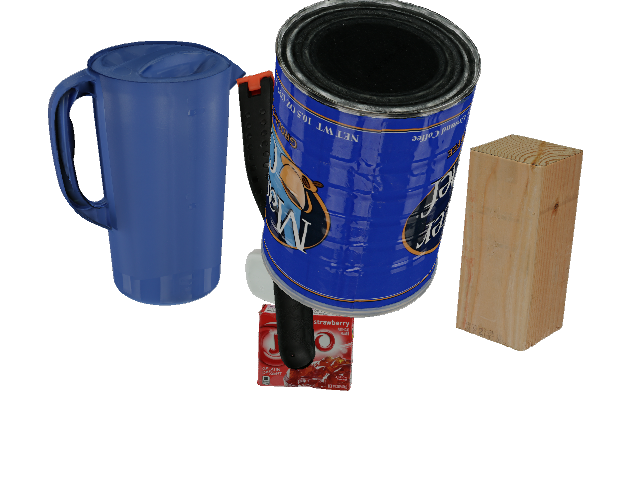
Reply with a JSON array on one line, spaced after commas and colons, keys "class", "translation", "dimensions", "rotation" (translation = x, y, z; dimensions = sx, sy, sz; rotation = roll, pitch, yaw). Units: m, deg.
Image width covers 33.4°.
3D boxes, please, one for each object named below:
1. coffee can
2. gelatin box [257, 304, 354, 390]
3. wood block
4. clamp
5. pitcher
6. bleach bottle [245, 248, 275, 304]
[{"class": "coffee can", "translation": [0.023, -0.043, 0.571], "dimensions": [0.102, 0.140, 0.103], "rotation": [3, 44, -4]}, {"class": "gelatin box", "translation": [-0.014, 0.100, 1.002], "dimensions": [0.089, 0.073, 0.030], "rotation": [3, 13, 5]}, {"class": "wood block", "translation": [0.214, 0.001, 1.153], "dimensions": [0.090, 0.206, 0.090], "rotation": [19, 26, 37]}, {"class": "clamp", "translation": [-0.020, -0.022, 0.806], "dimensions": [0.036, 0.210, 0.164], "rotation": [-12, 5, 15]}, {"class": "pitcher", "translation": [-0.161, -0.062, 1.029], "dimensions": [0.149, 0.243, 0.144], "rotation": [10, 27, 14]}, {"class": "bleach bottle", "translation": [0.017, -0.006, 1.330], "dimensions": [0.103, 0.068, 0.250], "rotation": [16, 36, 26]}]
